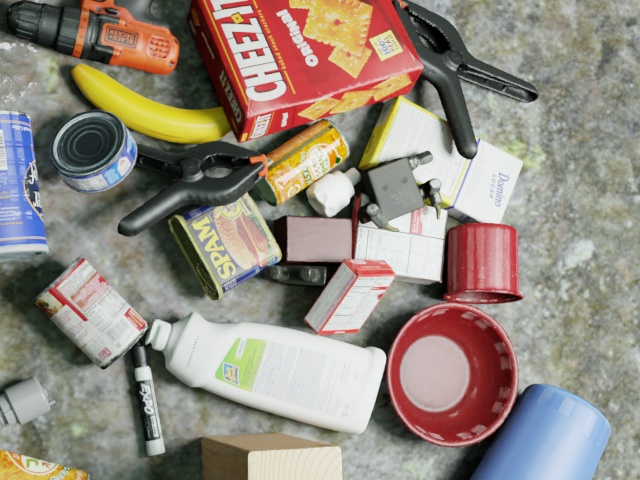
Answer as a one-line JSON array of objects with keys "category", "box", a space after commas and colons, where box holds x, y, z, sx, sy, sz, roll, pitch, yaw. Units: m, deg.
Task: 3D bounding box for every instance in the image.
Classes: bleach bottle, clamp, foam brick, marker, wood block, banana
[{"category": "bleach bottle", "box": [-0.062, 0.129, 1.148, 0.250, 0.068, 0.102, 20, 78, -12]}, {"category": "clamp", "box": [-0.144, -0.073, 1.130, 0.171, 0.039, 0.120, -15, 64, -14]}, {"category": "foam brick", "box": [-0.008, 0.001, 1.183, 0.078, 0.053, 0.051, 2, 83, -18]}, {"category": "marker", "box": [-0.183, 0.166, 1.127, 0.020, 0.020, 0.121, -9, 87, -18]}, {"category": "wood block", "box": [-0.053, 0.244, 1.061, 0.090, 0.206, 0.090, 1, 84, -18]}, {"category": "clamp", "box": [0.159, -0.206, 1.255, 0.164, 0.036, 0.210, -32, 82, -39]}, {"category": "banana", "box": [-0.173, -0.141, 1.158, 0.197, 0.037, 0.069, 9, 61, -18]}]

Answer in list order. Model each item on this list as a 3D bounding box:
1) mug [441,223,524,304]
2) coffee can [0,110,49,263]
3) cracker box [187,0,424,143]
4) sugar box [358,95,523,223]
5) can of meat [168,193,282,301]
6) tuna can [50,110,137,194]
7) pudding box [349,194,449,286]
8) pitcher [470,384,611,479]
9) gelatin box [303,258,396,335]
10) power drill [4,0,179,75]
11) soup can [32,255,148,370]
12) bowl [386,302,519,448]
[{"category": "mug", "box": [0.194, 0.029, 1.232, 0.117, 0.093, 0.081, 14, 73, -46]}, {"category": "coffee can", "box": [-0.331, -0.050, 1.060, 0.102, 0.103, 0.140, -7, 86, -18]}, {"category": "cracker box", "box": [-0.017, -0.217, 1.176, 0.213, 0.072, 0.164, -18, 74, -19]}, {"category": "sugar box", "box": [0.142, -0.087, 1.245, 0.176, 0.048, 0.093, 27, 77, -17]}, {"category": "can of meat", "box": [-0.102, 0.001, 1.152, 0.083, 0.058, 0.102, -30, 93, -20]}, {"category": "tuna can", "box": [-0.236, -0.093, 1.108, 0.086, 0.033, 0.086, -6, 59, 10]}, {"category": "pudding box", "box": [0.087, 0.000, 1.221, 0.113, 0.039, 0.090, 9, 82, -14]}, {"category": "pitcher", "box": [0.231, 0.293, 1.197, 0.145, 0.149, 0.242, 31, 72, 4]}, {"category": "gelatin box", "box": [0.033, 0.061, 1.162, 0.073, 0.030, 0.089, 2, 126, -52]}, {"category": "power drill", "box": [-0.230, -0.282, 1.143, 0.184, 0.057, 0.187, 12, 83, -20]}, {"category": "soup can", "box": [-0.234, 0.075, 1.095, 0.068, 0.069, 0.102, -45, 99, -17]}, {"category": "bowl", "box": [0.141, 0.152, 1.212, 0.162, 0.055, 0.162, 2, 84, -17]}]
